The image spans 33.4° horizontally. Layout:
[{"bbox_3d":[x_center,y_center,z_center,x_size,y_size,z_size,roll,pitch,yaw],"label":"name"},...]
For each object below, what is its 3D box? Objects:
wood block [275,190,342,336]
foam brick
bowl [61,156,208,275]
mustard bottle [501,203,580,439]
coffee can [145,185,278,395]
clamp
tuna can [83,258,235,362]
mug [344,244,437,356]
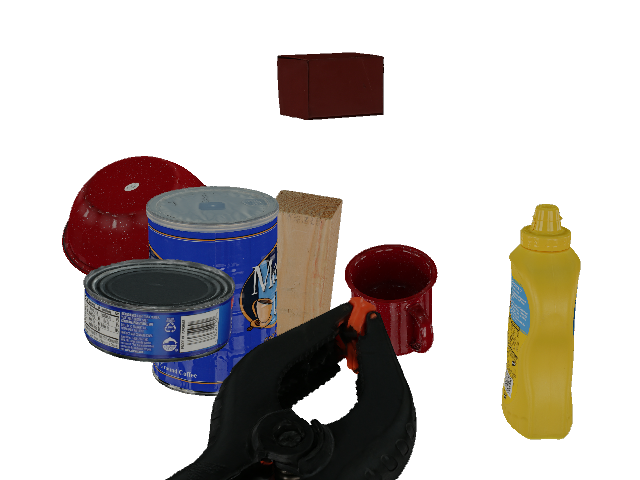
[{"bbox_3d":[-0.030,0.045,1.487,0.090,0.206,0.090,9,22,8],"label":"wood block"},{"bbox_3d":[0.009,-0.132,0.910,0.078,0.051,0.053,-8,16,-29],"label":"foam brick"},{"bbox_3d":[-0.177,-0.033,1.034,0.162,0.055,0.162,-5,41,4],"label":"bowl"},{"bbox_3d":[0.186,0.063,0.901,0.058,0.192,0.096,-1,17,2],"label":"mustard bottle"},{"bbox_3d":[-0.085,0.038,0.846,0.103,0.140,0.103,1,19,-1],"label":"coffee can"},{"bbox_3d":[-0.005,0.090,0.390,0.120,0.039,0.171,26,50,18],"label":"clamp"},{"bbox_3d":[-0.092,0.039,0.612,0.086,0.034,0.086,4,16,-1],"label":"tuna can"},{"bbox_3d":[0.079,0.070,1.084,0.093,0.081,0.117,-23,41,-22],"label":"mug"}]
